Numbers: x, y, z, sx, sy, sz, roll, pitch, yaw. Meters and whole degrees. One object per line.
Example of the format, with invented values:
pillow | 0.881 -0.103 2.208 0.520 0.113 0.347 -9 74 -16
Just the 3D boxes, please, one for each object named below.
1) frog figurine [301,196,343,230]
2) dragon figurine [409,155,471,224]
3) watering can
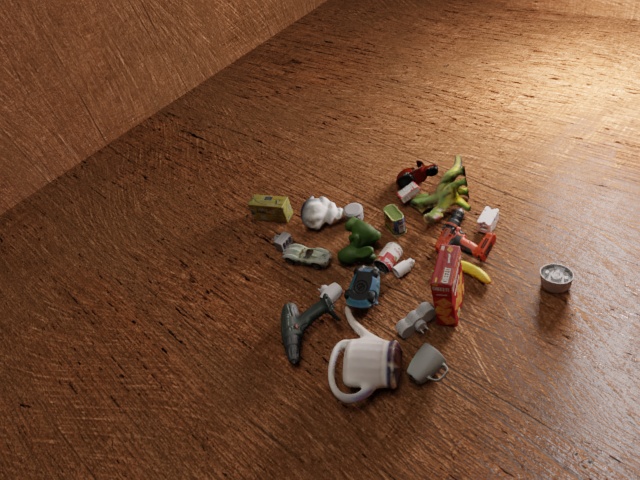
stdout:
frog figurine | 0.006 -0.105 2.088 0.160 0.122 0.138 18 86 22
dragon figurine | 0.469 -0.197 2.048 0.242 0.120 0.420 -13 34 17
watering can | 0.144 0.342 1.591 0.224 0.101 0.356 -2 44 16
